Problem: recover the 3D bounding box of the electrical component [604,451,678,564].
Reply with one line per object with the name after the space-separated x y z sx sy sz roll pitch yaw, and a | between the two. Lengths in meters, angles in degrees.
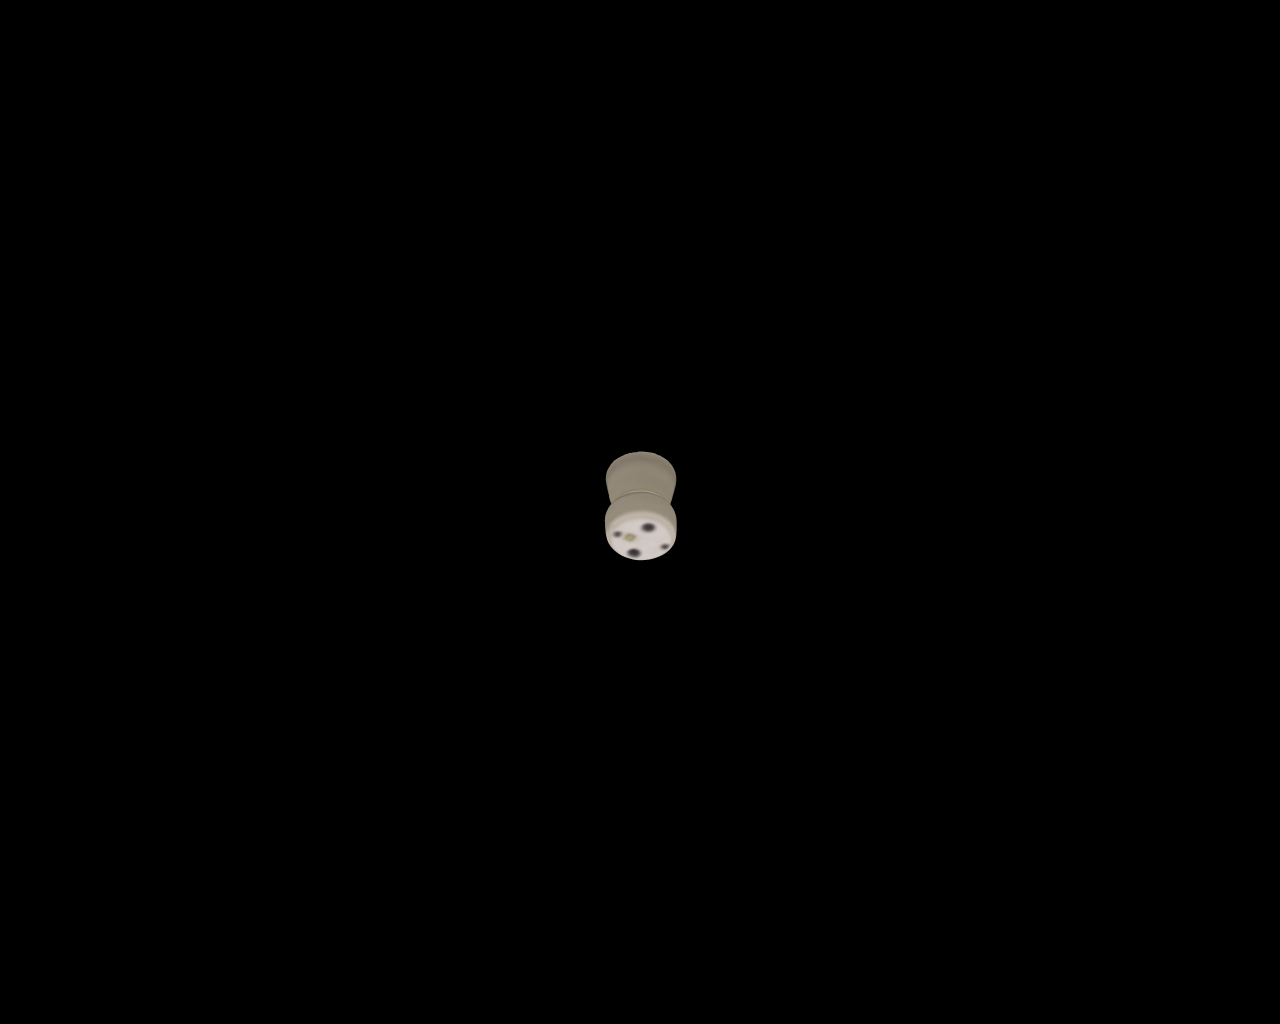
0.001 -0.003 0.650 0.045 0.055 0.044 0 -44 0 | electrical component
